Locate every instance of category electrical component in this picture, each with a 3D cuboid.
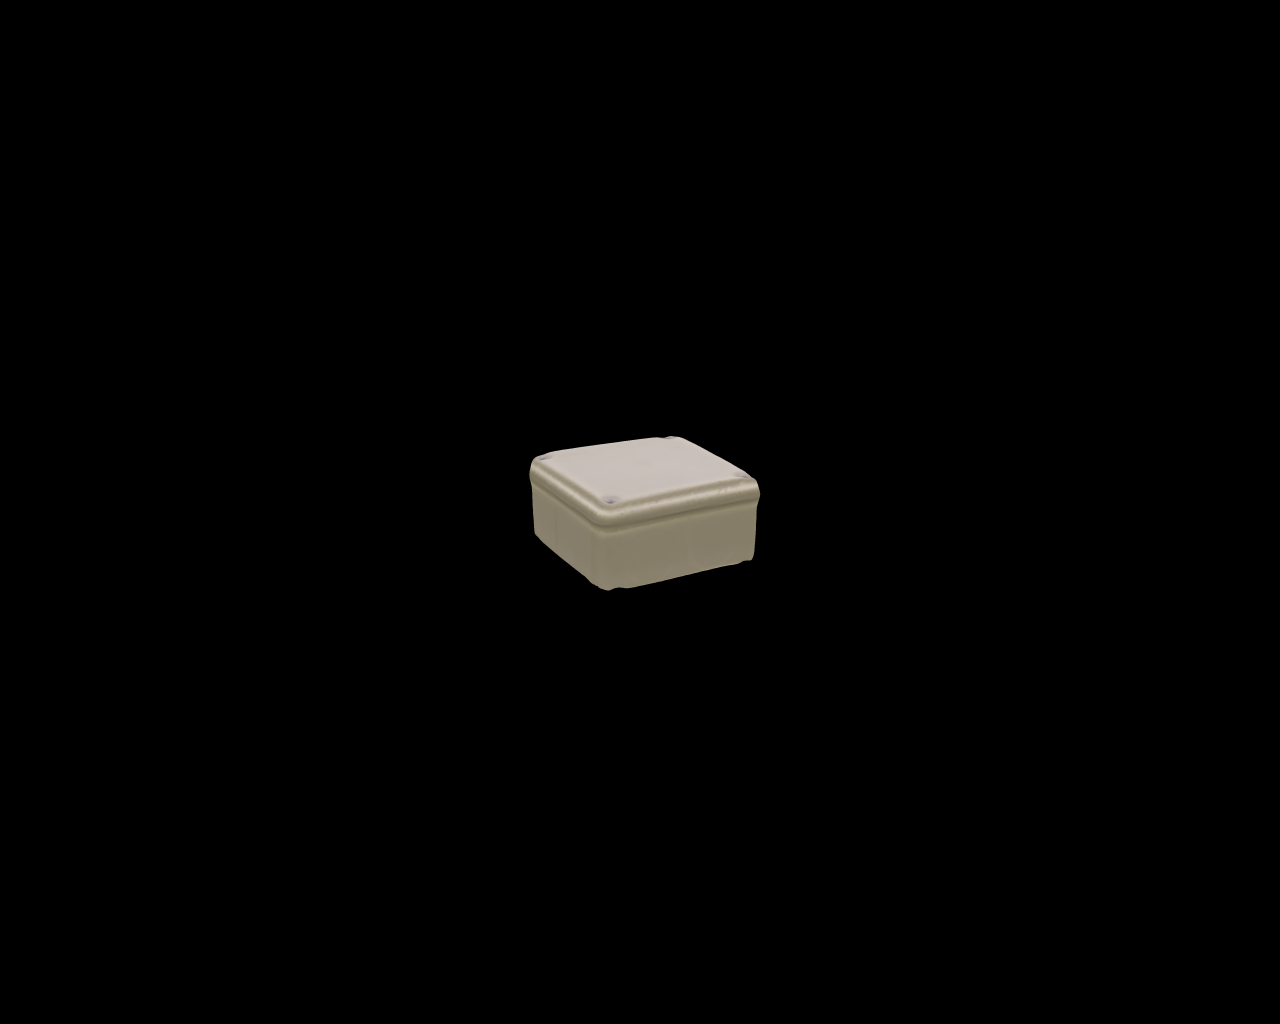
[{"bbox_3d":[0.001,-0.003,0.650,0.109,0.056,0.109,-10,23,-26],"label":"electrical component"}]
